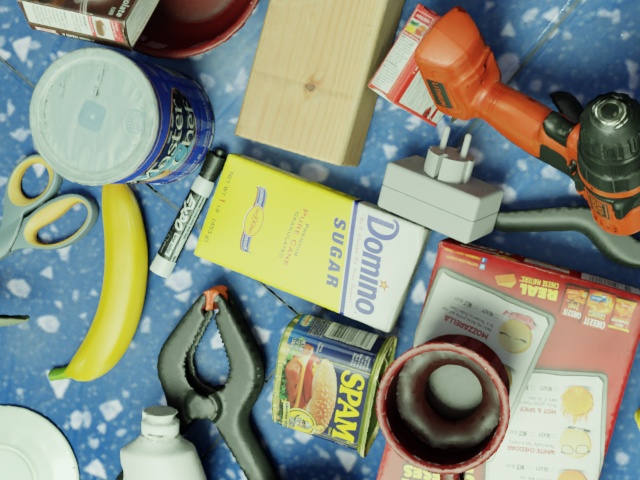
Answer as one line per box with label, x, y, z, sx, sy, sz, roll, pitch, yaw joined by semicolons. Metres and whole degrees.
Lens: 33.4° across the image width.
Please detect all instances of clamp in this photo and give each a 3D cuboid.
clamp;0.218;-0.023;0.832;0.171;0.039;0.120;39;107;15
clamp;-0.086;0.146;0.910;0.164;0.036;0.210;13;99;11

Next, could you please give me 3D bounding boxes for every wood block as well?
wood block;0.010;-0.169;0.844;0.091;0.090;0.206;17;97;10

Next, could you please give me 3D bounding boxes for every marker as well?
marker;-0.111;-0.024;0.915;0.020;0.020;0.121;29;99;9

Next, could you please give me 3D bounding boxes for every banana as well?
banana;-0.184;0.044;0.926;0.070;0.037;0.198;20;97;10

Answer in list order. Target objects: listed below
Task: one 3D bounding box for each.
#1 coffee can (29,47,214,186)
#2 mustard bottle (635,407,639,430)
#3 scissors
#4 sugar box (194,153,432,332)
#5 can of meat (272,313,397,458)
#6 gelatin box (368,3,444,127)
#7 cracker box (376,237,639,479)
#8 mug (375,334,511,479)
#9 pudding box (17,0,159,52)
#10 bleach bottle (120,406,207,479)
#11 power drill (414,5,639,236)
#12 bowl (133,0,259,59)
coffee can;-0.155;-0.095;0.858;0.103;0.140;0.103;1;93;12
mustard bottle;0.343;0.124;0.802;0.192;0.058;0.096;-33;85;12
scissors;-0.294;-0.009;0.959;0.202;0.016;0.096;-20;87;13
sugar box;-0.006;0.001;0.879;0.176;0.048;0.093;21;98;12
can of meat;0.010;0.115;0.865;0.084;0.057;0.102;16;121;14
gelatin box;0.084;-0.134;0.829;0.030;0.089;0.073;38;102;28
cracker box;0.148;0.121;0.839;0.164;0.072;0.214;15;98;13
mug;0.095;0.125;0.773;0.093;0.081;0.117;-6;92;15
pudding box;-0.166;-0.205;0.823;0.090;0.039;0.113;13;62;12
bleach bottle;-0.143;0.261;0.895;0.103;0.068;0.251;8;101;26
power drill;0.154;-0.087;0.750;0.057;0.184;0.188;-47;64;-3
bowl;-0.113;-0.229;0.885;0.162;0.055;0.162;1;93;13
